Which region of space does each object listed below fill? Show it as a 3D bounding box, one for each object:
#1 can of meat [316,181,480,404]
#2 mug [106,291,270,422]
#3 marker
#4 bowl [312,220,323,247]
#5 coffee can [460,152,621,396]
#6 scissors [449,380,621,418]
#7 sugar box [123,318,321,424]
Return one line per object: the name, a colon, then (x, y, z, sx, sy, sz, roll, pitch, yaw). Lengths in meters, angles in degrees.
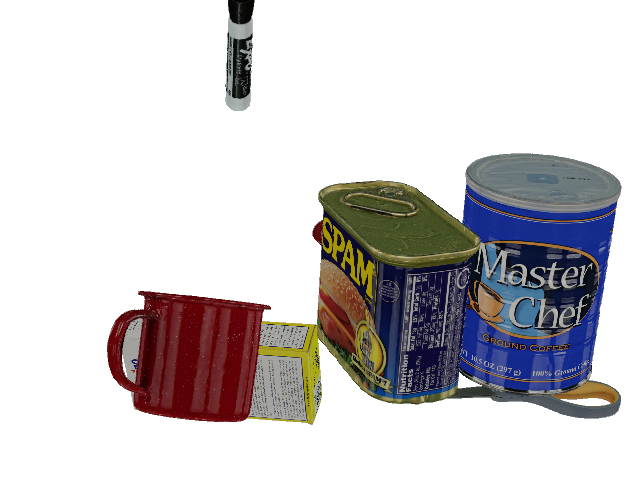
can of meat: (0.036, 0.025, 0.553, 0.057, 0.084, 0.102, -6, 24, -20)
mug: (-0.094, 0.079, 0.732, 0.117, 0.081, 0.093, 11, -6, -44)
marker: (-0.058, -0.137, 0.763, 0.020, 0.020, 0.121, 0, -32, -6)
bowl: (0.072, 0.017, 1.102, 0.162, 0.055, 0.162, 1, 19, -1)
coffee can: (0.146, 0.021, 0.740, 0.103, 0.140, 0.103, 2, 22, -1)
scissors: (0.164, 0.122, 0.945, 0.201, 0.016, 0.096, 7, 27, -5)
sugar box: (-0.090, 0.117, 0.984, 0.176, 0.093, 0.048, 5, 36, 12)
